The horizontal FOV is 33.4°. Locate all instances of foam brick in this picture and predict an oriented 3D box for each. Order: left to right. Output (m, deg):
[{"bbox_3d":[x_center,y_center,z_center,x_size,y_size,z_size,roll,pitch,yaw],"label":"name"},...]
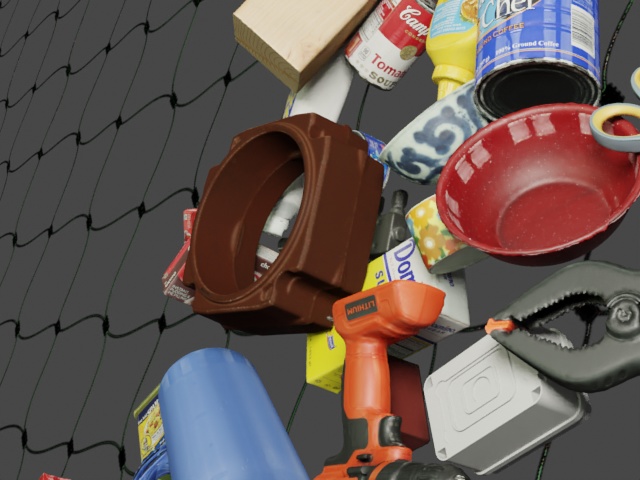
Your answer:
[{"bbox_3d":[0.056,0.145,0.924,0.053,0.051,0.078,-38,42,37],"label":"foam brick"}]

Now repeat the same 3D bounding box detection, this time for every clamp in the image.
[{"bbox_3d":[0.213,0.063,0.708,0.210,0.036,0.164,-14,59,28],"label":"clamp"}]

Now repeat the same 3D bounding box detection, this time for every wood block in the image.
[{"bbox_3d":[0.015,-0.261,1.092,0.206,0.091,0.090,-48,-2,-7],"label":"wood block"}]

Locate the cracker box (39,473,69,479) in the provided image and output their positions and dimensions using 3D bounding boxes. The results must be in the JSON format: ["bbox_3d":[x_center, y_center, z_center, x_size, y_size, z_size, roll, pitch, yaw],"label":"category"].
[{"bbox_3d":[-0.170,0.318,0.998,0.072,0.213,0.164,-53,34,23],"label":"cracker box"}]

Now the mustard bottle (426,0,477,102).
[{"bbox_3d":[0.146,-0.216,1.009,0.096,0.058,0.191,5,74,57],"label":"mustard bottle"}]

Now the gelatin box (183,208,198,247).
[{"bbox_3d":[-0.136,0.007,1.288,0.073,0.030,0.089,6,99,56],"label":"gelatin box"}]

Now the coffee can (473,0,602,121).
[{"bbox_3d":[0.181,-0.178,0.891,0.103,0.102,0.140,-25,51,47],"label":"coffee can"}]

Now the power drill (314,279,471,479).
[{"bbox_3d":[0.055,0.129,0.821,0.185,0.057,0.187,-23,55,54],"label":"power drill"}]

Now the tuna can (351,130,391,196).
[{"bbox_3d":[0.034,-0.070,1.108,0.086,0.033,0.086,-34,45,42],"label":"tuna can"}]

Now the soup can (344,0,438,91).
[{"bbox_3d":[0.080,-0.212,1.096,0.102,0.068,0.068,-48,36,28],"label":"soup can"}]

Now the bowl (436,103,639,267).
[{"bbox_3d":[0.173,-0.032,0.820,0.162,0.055,0.162,-15,43,14],"label":"bowl"}]

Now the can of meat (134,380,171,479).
[{"bbox_3d":[-0.164,0.213,1.204,0.102,0.057,0.084,-47,39,31],"label":"can of meat"}]

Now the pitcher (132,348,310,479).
[{"bbox_3d":[-0.095,0.215,1.025,0.145,0.149,0.243,-58,30,18],"label":"pitcher"}]

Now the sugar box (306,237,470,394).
[{"bbox_3d":[0.057,0.066,0.978,0.177,0.048,0.093,-36,43,41],"label":"sugar box"}]

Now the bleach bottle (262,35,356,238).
[{"bbox_3d":[-0.014,-0.126,1.177,0.103,0.068,0.251,173,115,-77],"label":"bleach bottle"}]

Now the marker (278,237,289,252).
[{"bbox_3d":[-0.008,0.001,1.139,0.121,0.020,0.020,-10,63,54],"label":"marker"}]

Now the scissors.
[{"bbox_3d":[0.262,-0.063,0.748,0.096,0.016,0.202,-26,40,3],"label":"scissors"}]

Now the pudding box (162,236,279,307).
[{"bbox_3d":[-0.103,0.038,1.169,0.090,0.113,0.039,-52,32,22],"label":"pudding box"}]
